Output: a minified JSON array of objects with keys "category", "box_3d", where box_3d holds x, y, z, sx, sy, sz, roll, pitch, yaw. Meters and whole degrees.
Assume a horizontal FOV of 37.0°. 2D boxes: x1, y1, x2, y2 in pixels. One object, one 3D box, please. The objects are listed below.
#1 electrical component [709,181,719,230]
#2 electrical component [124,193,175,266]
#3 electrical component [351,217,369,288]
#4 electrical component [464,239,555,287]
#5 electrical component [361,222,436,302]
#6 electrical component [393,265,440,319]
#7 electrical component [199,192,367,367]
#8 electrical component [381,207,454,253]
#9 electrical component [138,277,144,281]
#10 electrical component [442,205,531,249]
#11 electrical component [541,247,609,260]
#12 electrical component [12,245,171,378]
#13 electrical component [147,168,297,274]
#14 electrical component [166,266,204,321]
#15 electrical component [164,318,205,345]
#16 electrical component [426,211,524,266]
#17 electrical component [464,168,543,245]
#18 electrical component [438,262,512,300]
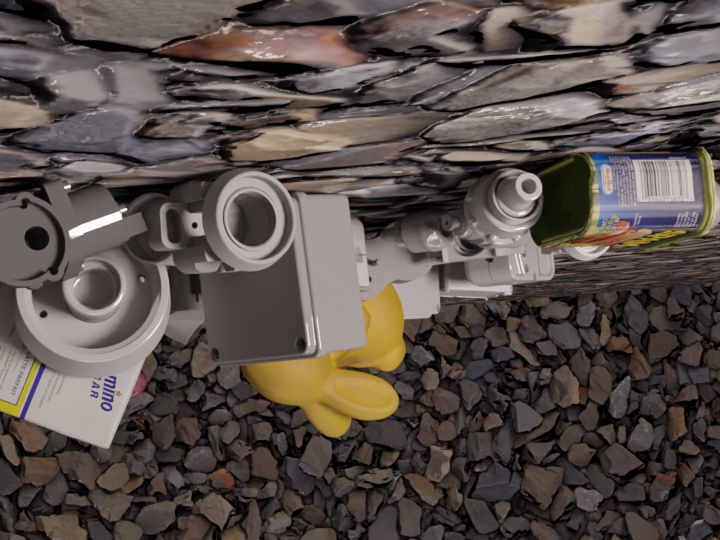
[{"category":"electrical component","box_3d":[0.235,-0.048,0.800,0.055,0.045,0.045,-4,175,-23]},{"category":"electrical component","box_3d":[-0.111,-0.024,0.685,0.043,0.043,0.081,-7,175,21]},{"category":"electrical component","box_3d":[-0.045,-0.012,0.816,0.095,0.059,0.054,-8,175,24]},{"category":"electrical component","box_3d":[0.146,-0.013,1.077,0.059,0.053,0.095,-9,174,36]},{"category":"electrical component","box_3d":[0.000,0.000,0.898,0.138,0.052,0.074,-24,179,-11]},{"category":"electrical component","box_3d":[0.029,0.012,1.098,0.057,0.078,0.113,-5,177,36]},{"category":"electrical component","box_3d":[-0.056,0.008,0.743,0.109,0.108,0.056,-10,176,43]},{"category":"electrical component","box_3d":[0.043,-0.030,0.854,0.061,0.035,0.035,-6,176,40]},{"category":"electrical component","box_3d":[-0.181,0.012,0.826,0.051,0.080,0.080,-1,176,3]},{"category":"electrical component","box_3d":[0.095,-0.036,0.807,0.078,0.040,0.040,-3,175,-36]},{"category":"electrical component","box_3d":[0.190,-0.033,0.941,0.066,0.048,0.055,-5,-177,-16]},{"category":"electrical component","box_3d":[-0.180,0.016,0.724,0.108,0.108,0.060,-4,169,-16]},{"category":"electrical component","box_3d":[-0.073,-0.027,0.612,0.078,0.058,0.057,-2,177,-37]},{"category":"electrical component","box_3d":[-0.123,0.006,0.920,0.089,0.061,0.150,-4,175,-15]},{"category":"electrical component","box_3d":[-0.171,0.019,1.021,0.079,0.077,0.043,-50,179,-39]},{"category":"electrical component","box_3d":[0.096,-0.029,0.891,0.081,0.042,0.064,-7,179,21]},{"category":"electrical component","box_3d":[0.096,-0.045,0.683,0.048,0.048,0.062,-5,169,-13]},{"category":"electrical component","box_3d":[0.110,-0.002,1.166,0.096,0.061,0.062,3,172,-21]}]
